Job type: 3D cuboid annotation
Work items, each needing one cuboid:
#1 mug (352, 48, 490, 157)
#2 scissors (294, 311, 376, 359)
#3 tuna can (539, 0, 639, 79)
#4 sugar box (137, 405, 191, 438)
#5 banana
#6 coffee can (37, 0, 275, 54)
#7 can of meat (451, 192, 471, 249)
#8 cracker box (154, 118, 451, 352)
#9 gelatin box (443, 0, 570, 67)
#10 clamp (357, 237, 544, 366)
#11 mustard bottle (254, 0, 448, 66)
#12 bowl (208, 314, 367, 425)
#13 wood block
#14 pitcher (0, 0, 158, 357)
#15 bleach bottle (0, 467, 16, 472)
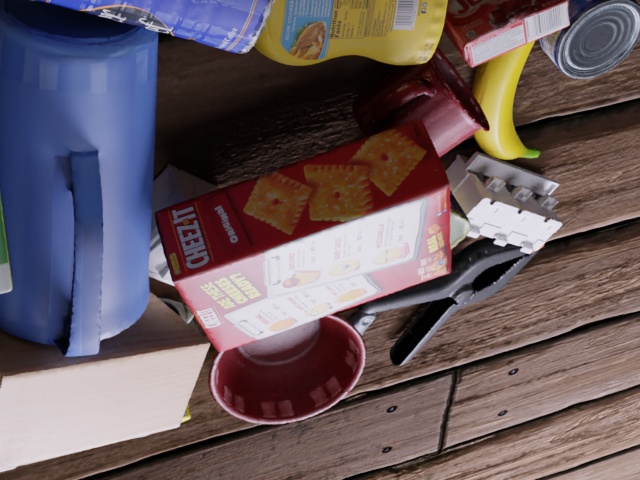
[{"bbox_3d":[0.077,-0.105,0.874,0.082,0.093,0.117,-35,170,19],"label":"mug"},{"bbox_3d":[0.029,0.086,1.128,0.096,0.016,0.202,1,134,-30],"label":"scissors"},{"bbox_3d":[0.236,-0.183,0.925,0.086,0.034,0.086,-15,140,-13],"label":"tuna can"},{"bbox_3d":[-0.219,0.172,1.011,0.094,0.048,0.175,-25,163,38],"label":"sugar box"},{"bbox_3d":[0.164,-0.134,0.942,0.069,0.037,0.198,-31,145,-17],"label":"banana"},{"bbox_3d":[-0.102,-0.182,0.659,0.140,0.103,0.103,11,130,-20],"label":"coffee can"},{"bbox_3d":[0.080,-0.018,0.985,0.102,0.084,0.057,-44,139,22],"label":"can of meat"},{"bbox_3d":[-0.006,0.001,0.848,0.213,0.072,0.164,-19,154,-1],"label":"cracker box"},{"bbox_3d":[0.140,-0.183,0.841,0.089,0.073,0.030,-23,140,-2],"label":"gelatin box"},{"bbox_3d":[0.142,0.055,1.135,0.210,0.036,0.164,-28,148,-5],"label":"clamp"},{"bbox_3d":[-0.002,-0.176,0.780,0.191,0.058,0.096,-5,119,-23],"label":"mustard bottle"},{"bbox_3d":[-0.037,0.113,1.080,0.162,0.055,0.162,-8,131,-10],"label":"bowl"},{"bbox_3d":[-0.199,0.107,0.848,0.205,0.090,0.091,-4,122,-52],"label":"wood block"},{"bbox_3d":[-0.175,-0.047,0.753,0.144,0.149,0.243,-44,153,-49],"label":"pitcher"},{"bbox_3d":[-0.358,0.172,0.980,0.250,0.068,0.103,16,122,-43],"label":"bleach bottle"}]
